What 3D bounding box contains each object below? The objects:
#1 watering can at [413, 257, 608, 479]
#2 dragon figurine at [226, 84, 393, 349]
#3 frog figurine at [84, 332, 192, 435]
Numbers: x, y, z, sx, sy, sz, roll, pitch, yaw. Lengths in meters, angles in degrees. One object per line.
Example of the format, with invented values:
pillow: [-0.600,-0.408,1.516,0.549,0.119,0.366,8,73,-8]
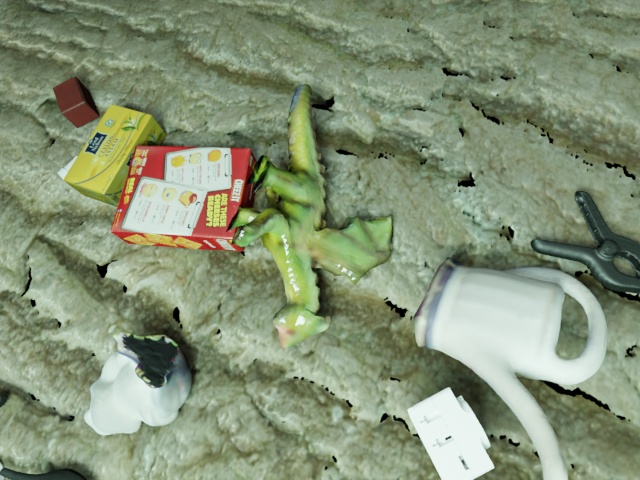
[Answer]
watering can: [0.218,0.122,0.623,0.225,0.102,0.354,11,32,27]
dragon figurine: [0.002,-0.040,0.789,0.242,0.120,0.417,27,67,-12]
frog figurine: [-0.262,0.220,0.746,0.138,0.124,0.157,32,112,13]
